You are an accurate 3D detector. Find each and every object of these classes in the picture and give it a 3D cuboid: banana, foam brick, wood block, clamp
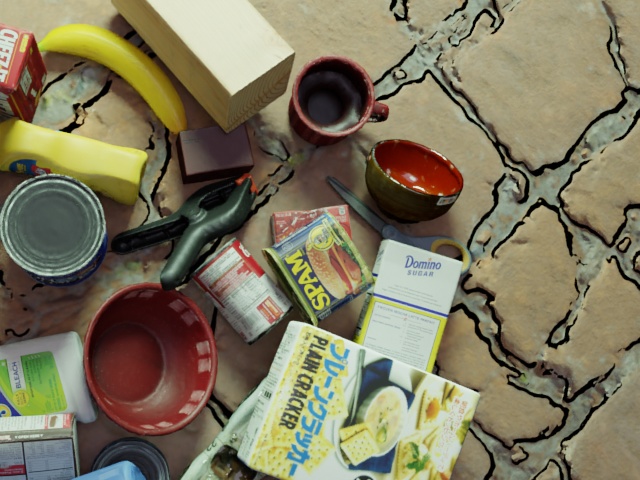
[{"bbox_3d":[-0.226,-0.191,1.197,0.197,0.037,0.069,27,95,-5],"label":"banana"},{"bbox_3d":[-0.118,-0.097,1.194,0.078,0.051,0.053,-9,84,-11],"label":"foam brick"},{"bbox_3d":[-0.131,-0.232,1.163,0.090,0.090,0.206,-38,78,-20],"label":"wood block"},{"bbox_3d":[-0.146,-0.018,1.173,0.120,0.039,0.171,25,54,35],"label":"clamp"}]

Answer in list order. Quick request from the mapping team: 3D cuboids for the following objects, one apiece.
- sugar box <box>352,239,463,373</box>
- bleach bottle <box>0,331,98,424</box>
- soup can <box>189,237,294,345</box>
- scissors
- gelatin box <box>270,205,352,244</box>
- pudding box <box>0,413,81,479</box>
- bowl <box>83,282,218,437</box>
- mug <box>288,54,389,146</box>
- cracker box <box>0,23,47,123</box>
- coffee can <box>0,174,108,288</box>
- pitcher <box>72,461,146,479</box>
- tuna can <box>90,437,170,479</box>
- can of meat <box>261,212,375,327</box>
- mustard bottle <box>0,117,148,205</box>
[{"bbox_3d":[0.091,0.096,1.201,0.093,0.048,0.176,18,86,-8],"label":"sugar box"},{"bbox_3d":[-0.367,0.171,1.114,0.250,0.068,0.102,-14,85,-9],"label":"bleach bottle"},{"bbox_3d":[-0.086,0.056,1.172,0.068,0.068,0.102,-41,92,-12],"label":"soup can"},{"bbox_3d":[0.100,-0.012,1.239,0.096,0.016,0.202,-33,91,-10],"label":"scissors"},{"bbox_3d":[-0.008,0.001,1.212,0.089,0.030,0.073,-6,85,-10],"label":"gelatin box"},{"bbox_3d":[-0.294,0.232,1.101,0.090,0.039,0.113,-2,127,-11],"label":"pudding box"},{"bbox_3d":[-0.190,0.128,1.134,0.161,0.055,0.162,10,74,-38],"label":"bowl"},{"bbox_3d":[0.020,-0.152,1.209,0.117,0.081,0.093,7,82,-9],"label":"mug"},{"bbox_3d":[-0.401,-0.191,1.099,0.213,0.164,0.072,15,83,-7],"label":"cracker box"},{"bbox_3d":[-0.273,-0.006,1.111,0.102,0.140,0.103,1,83,-10],"label":"coffee can"},{"bbox_3d":[-0.282,0.307,1.051,0.242,0.149,0.145,-23,91,-4],"label":"pitcher"},{"bbox_3d":[-0.204,0.256,1.145,0.086,0.034,0.086,1,83,-10],"label":"tuna can"},{"bbox_3d":[-0.001,0.031,1.167,0.084,0.057,0.102,-33,96,-11],"label":"can of meat"},{"bbox_3d":[-0.284,-0.089,1.141,0.191,0.096,0.058,15,81,-8],"label":"mustard bottle"}]
